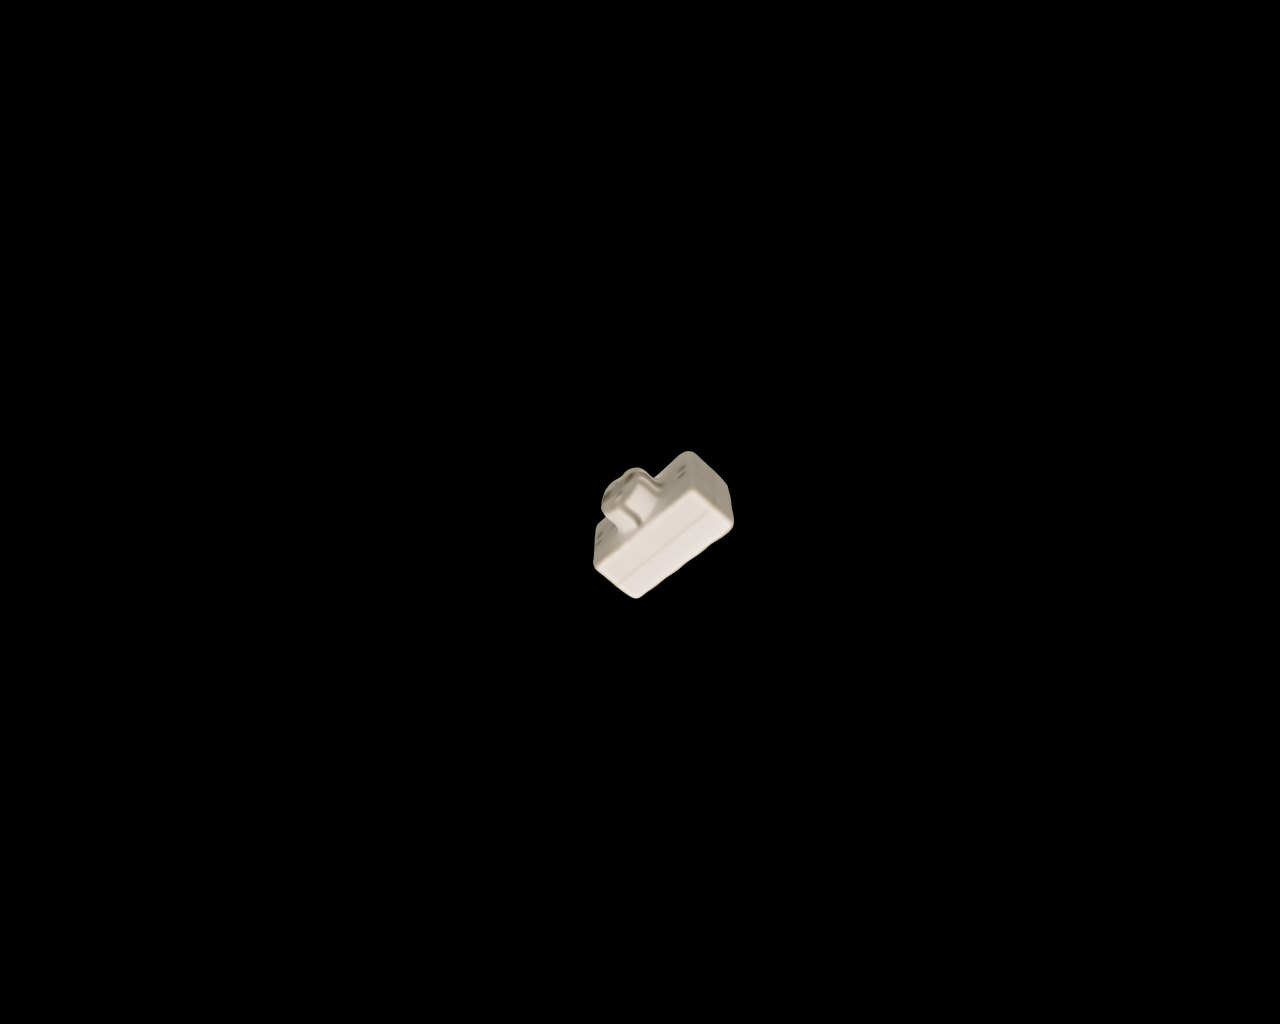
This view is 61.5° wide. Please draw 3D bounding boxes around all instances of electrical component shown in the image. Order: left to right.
[{"bbox_3d":[0.001,-0.003,0.650,0.083,0.075,0.047,-39,24,22],"label":"electrical component"}]
